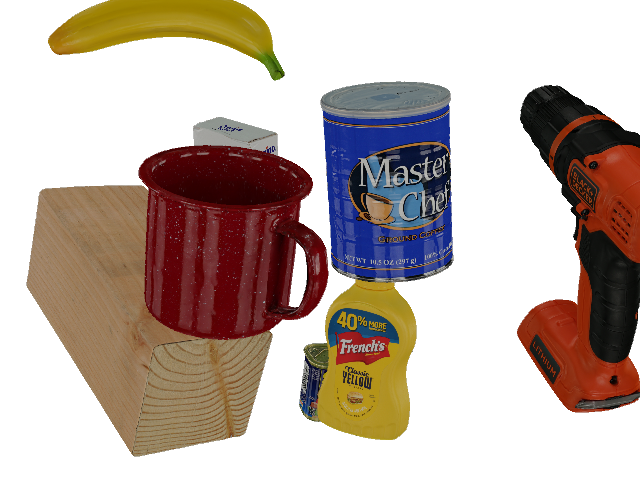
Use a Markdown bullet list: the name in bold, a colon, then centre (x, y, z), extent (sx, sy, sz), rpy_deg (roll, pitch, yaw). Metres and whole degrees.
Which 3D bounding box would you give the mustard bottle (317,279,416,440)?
- **mustard bottle**: centre (0.051, 0.106, 1.112), extent (0.096, 0.192, 0.058), rpy_deg (11, 15, 26)

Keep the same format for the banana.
- **banana**: centre (-0.125, -0.179, 0.897), extent (0.198, 0.069, 0.037), rpy_deg (5, -34, -1)

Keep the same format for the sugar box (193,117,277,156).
- **sugar box**: centre (-0.085, -0.031, 1.098), extent (0.048, 0.176, 0.093), rpy_deg (-23, 30, -38)

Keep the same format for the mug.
- **mug**: centre (-0.044, 0.005, 0.579), extent (0.117, 0.081, 0.093), rpy_deg (21, 27, 29)

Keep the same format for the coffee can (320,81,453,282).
- **coffee can**: centre (0.055, -0.050, 0.865), extent (0.103, 0.140, 0.103), rpy_deg (-3, 20, 1)

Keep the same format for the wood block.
- **wood block**: centre (-0.130, 0.048, 0.768), extent (0.090, 0.091, 0.206), rpy_deg (-4, 33, -35)

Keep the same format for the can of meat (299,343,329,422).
- **can of meat**: centre (0.026, 0.180, 1.357), extent (0.102, 0.084, 0.057), rpy_deg (0, 24, -18)

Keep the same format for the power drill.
- **power drill**: centre (0.176, 0.006, 0.720), extent (0.057, 0.188, 0.184), rpy_deg (-9, 35, -11)
